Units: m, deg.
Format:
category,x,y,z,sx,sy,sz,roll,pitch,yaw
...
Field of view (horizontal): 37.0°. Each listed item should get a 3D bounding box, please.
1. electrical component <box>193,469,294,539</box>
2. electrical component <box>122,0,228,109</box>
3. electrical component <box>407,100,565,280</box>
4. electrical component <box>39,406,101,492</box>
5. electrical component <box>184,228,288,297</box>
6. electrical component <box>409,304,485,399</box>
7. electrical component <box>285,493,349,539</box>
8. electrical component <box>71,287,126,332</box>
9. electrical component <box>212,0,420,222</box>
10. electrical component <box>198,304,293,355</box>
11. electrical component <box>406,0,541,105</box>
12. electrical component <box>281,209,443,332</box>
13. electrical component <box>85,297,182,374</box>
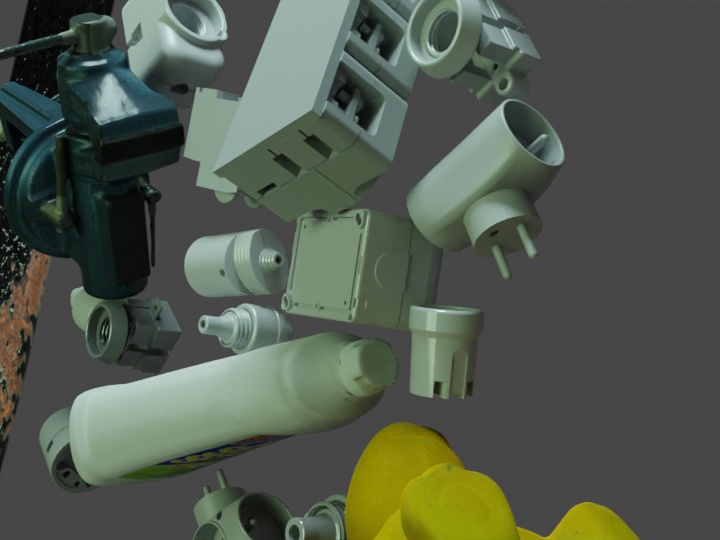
category,x,y,z,sx,sy,sz,roll,pitch,yaw
electrical component,-0.085,0.167,0.695,0.077,0.044,0.079,-51,48,30
electrical component,-0.141,-0.181,0.826,0.059,0.054,0.095,-37,56,39
electrical component,0.070,-0.033,0.554,0.077,0.043,0.079,-43,53,37
electrical component,-0.226,0.142,0.862,0.047,0.055,0.055,41,114,50
electrical component,-0.078,-0.004,0.723,0.081,0.043,0.043,-5,79,49
electrical component,0.045,0.043,0.571,0.040,0.040,0.046,7,94,50
electrical component,-0.012,0.146,0.599,0.048,0.062,0.048,-13,73,48
electrical component,-0.217,0.032,0.883,0.078,0.040,0.040,24,101,50
electrical component,-0.013,-0.110,0.608,0.089,0.062,0.150,-24,40,44
electrical component,-0.076,0.038,0.697,0.035,0.061,0.035,-14,72,48
electrical component,0.059,-0.122,0.575,0.048,0.055,0.066,-44,51,35
electrical component,0.000,0.000,0.622,0.096,0.061,0.061,4,85,59
electrical component,-0.174,0.049,0.816,0.066,0.055,0.048,-58,45,25
